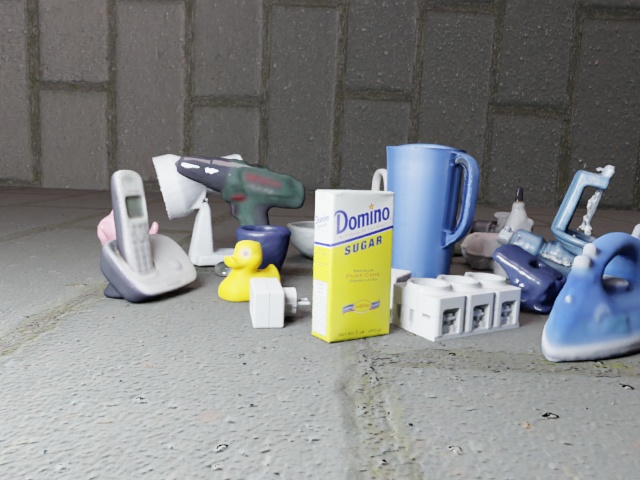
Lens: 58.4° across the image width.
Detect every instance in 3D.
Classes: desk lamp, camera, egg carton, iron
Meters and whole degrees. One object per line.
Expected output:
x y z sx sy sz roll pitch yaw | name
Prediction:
-0.219 -0.060 1.108 0.203 0.213 0.117 0 9 -17 | desk lamp
0.448 -0.023 1.429 0.136 0.101 0.144 7 10 32 | camera
0.374 0.024 1.193 0.150 0.069 0.107 2 8 -1 | egg carton
0.350 0.056 0.706 0.259 0.141 0.118 -6 11 -44 | iron

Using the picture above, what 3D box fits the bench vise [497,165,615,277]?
0.409 -0.017 0.958 0.207 0.220 0.122 4 8 10 | bench vise

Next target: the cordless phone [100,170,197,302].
-0.251 -0.010 0.845 0.094 0.185 0.148 5 9 20 | cordless phone

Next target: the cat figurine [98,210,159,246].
-0.339 -0.003 1.015 0.067 0.118 0.128 9 11 41 | cat figurine

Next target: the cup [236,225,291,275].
-0.104 0.024 0.966 0.092 0.095 0.117 -5 11 -42 | cup

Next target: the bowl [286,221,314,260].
0.011 0.004 1.210 0.167 0.075 0.167 2 8 0 | bowl

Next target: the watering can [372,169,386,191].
0.148 -0.067 1.324 0.173 0.194 0.100 -4 10 -35 | watering can

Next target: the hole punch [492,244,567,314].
0.321 0.056 0.876 0.100 0.091 0.109 8 10 37 | hole punch

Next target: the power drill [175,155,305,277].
-0.141 -0.043 1.024 0.230 0.208 0.075 0 9 -15 | power drill

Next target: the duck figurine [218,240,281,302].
-0.105 0.043 0.867 0.077 0.086 0.105 10 11 43 | duck figurine

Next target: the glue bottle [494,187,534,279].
0.373 -0.013 1.085 0.078 0.173 0.037 0 9 -16 | glue bottle
